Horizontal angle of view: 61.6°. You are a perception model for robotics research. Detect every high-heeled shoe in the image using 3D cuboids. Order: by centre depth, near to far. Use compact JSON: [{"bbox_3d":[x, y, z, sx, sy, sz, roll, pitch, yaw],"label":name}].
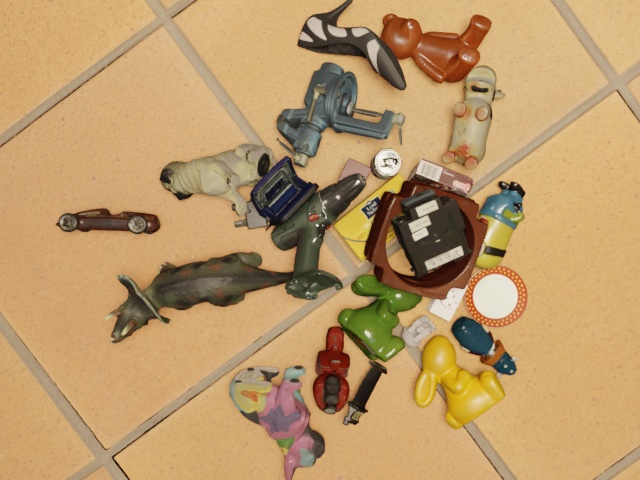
[{"bbox_3d":[0.055,-0.353,1.045,0.145,0.086,0.249,-37,72,25],"label":"high-heeled shoe"}]

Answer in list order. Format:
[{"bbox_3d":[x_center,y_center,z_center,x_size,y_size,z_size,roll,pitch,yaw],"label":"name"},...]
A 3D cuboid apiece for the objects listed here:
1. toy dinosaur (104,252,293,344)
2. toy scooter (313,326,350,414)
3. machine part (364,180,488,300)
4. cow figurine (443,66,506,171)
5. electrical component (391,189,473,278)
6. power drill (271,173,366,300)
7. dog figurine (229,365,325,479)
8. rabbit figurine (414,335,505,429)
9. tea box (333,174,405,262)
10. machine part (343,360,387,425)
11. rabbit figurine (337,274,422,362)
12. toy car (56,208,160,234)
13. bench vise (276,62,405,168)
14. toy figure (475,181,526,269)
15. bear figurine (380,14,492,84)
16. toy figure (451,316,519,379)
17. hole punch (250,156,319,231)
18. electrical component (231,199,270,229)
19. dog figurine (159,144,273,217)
[{"bbox_3d":[-0.222,0.087,1.038,0.405,0.192,0.131,-15,94,2],"label":"toy dinosaur"},{"bbox_3d":[0.026,0.270,1.070,0.075,0.135,0.183,4,94,-1],"label":"toy scooter"},{"bbox_3d":[0.198,-0.001,1.023,0.201,0.087,0.200,15,100,-12],"label":"machine part"},{"bbox_3d":[0.308,-0.243,1.063,0.086,0.127,0.194,15,109,22],"label":"cow figurine"},{"bbox_3d":[0.194,-0.018,0.946,0.115,0.058,0.134,-22,104,-5],"label":"electrical component"},{"bbox_3d":[-0.002,-0.003,1.014,0.232,0.086,0.207,-27,54,34],"label":"power drill"},{"bbox_3d":[-0.087,0.376,1.092,0.192,0.108,0.219,-2,95,0],"label":"dog figurine"},{"bbox_3d":[0.266,0.282,1.095,0.162,0.122,0.173,-36,77,11],"label":"rabbit figurine"},{"bbox_3d":[0.120,-0.045,1.090,0.169,0.068,0.098,-40,93,3],"label":"tea box"},{"bbox_3d":[0.092,0.317,1.107,0.039,0.084,0.139,25,83,32],"label":"machine part"},{"bbox_3d":[0.125,0.140,1.092,0.159,0.121,0.170,44,74,5],"label":"rabbit figurine"},{"bbox_3d":[-0.426,-0.037,1.086,0.202,0.089,0.053,3,94,2],"label":"toy car"},{"bbox_3d":[0.041,-0.234,1.045,0.241,0.128,0.223,16,71,21],"label":"bench vise"},{"bbox_3d":[0.356,-0.027,1.083,0.089,0.082,0.180,31,90,1],"label":"toy figure"},{"bbox_3d":[0.211,-0.391,1.049,0.196,0.132,0.120,27,71,-3],"label":"bear figurine"},{"bbox_3d":[0.341,0.219,1.103,0.154,0.058,0.064,40,130,-5],"label":"toy figure"},{"bbox_3d":[-0.077,-0.092,1.054,0.092,0.116,0.142,42,77,-9],"label":"hole punch"},{"bbox_3d":[-0.134,-0.056,1.115,0.094,0.021,0.063,-9,92,1],"label":"electrical component"},{"bbox_3d":[-0.209,-0.145,1.086,0.191,0.172,0.121,18,130,24],"label":"dog figurine"}]
